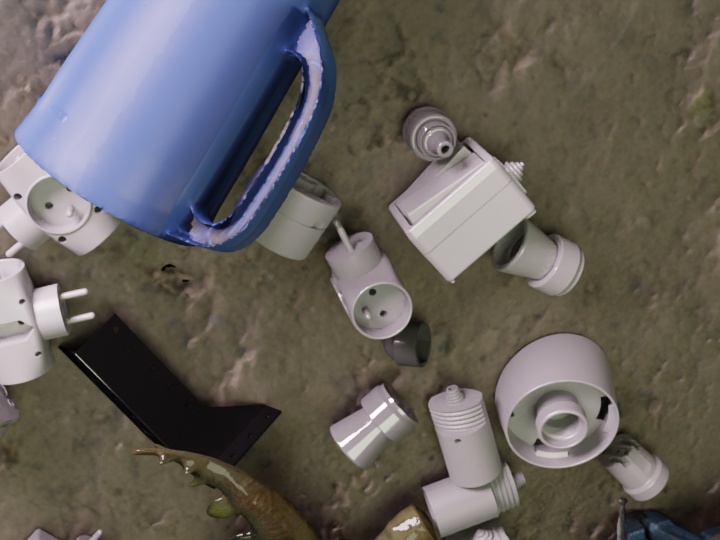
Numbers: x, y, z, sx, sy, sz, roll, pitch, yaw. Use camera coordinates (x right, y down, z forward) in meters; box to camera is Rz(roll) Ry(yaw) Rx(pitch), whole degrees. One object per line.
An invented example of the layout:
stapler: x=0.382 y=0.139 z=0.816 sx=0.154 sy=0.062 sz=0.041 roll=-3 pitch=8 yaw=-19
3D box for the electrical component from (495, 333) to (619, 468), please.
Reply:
electrical component: x=0.159 y=0.108 z=0.864 sx=0.099 sy=0.064 sz=0.099 roll=-1 pitch=122 yaw=-1

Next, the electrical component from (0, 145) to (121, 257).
electrical component: x=-0.214 y=-0.040 z=0.718 sx=0.079 sy=0.044 sz=0.077 roll=-38 pitch=116 yaw=7

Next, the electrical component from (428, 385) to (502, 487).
electrical component: x=0.082 y=0.127 z=0.853 sx=0.043 sy=0.043 sz=0.081 roll=-19 pitch=115 yaw=-4

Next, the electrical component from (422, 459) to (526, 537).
electrical component: x=0.096 y=0.184 z=0.879 sx=0.081 sy=0.043 sz=0.043 roll=-20 pitch=115 yaw=-4

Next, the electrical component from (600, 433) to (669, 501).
electrical component: x=0.230 y=0.165 z=0.904 sx=0.046 sy=0.040 sz=0.040 roll=42 pitch=98 yaw=-18

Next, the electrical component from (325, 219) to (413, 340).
electrical component: x=0.000 y=0.000 z=0.764 sx=0.044 sy=0.077 sz=0.079 roll=-27 pitch=114 yaw=-1

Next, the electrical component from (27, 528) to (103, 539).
electrical component: x=-0.215 y=0.231 z=0.828 sx=0.083 sy=0.047 sz=0.075 roll=39 pitch=100 yaw=-23

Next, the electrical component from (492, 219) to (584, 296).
electrical component: x=0.134 y=-0.009 z=0.807 sx=0.055 sy=0.045 sz=0.045 roll=25 pitch=105 yaw=-21

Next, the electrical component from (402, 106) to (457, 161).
electrical component: x=0.051 y=-0.091 z=0.746 sx=0.035 sy=0.061 sz=0.035 roll=-4 pitch=113 yaw=-10

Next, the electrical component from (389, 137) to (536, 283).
electrical component: x=0.074 y=-0.051 z=0.767 sx=0.096 sy=0.061 sz=0.061 roll=-41 pitch=114 yaw=6

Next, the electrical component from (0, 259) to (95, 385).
electrical component: x=-0.226 y=0.032 z=0.745 sx=0.079 sy=0.043 sz=0.077 roll=-13 pitch=114 yaw=-7

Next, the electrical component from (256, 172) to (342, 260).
electrical component: x=-0.048 y=-0.040 z=0.750 sx=0.055 sy=0.055 sz=0.047 roll=25 pitch=108 yaw=-20

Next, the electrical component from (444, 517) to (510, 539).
electrical component: x=0.109 y=0.256 z=0.901 sx=0.061 sy=0.061 sz=0.096 roll=-27 pitch=115 yaw=0

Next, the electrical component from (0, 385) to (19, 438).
electrical component: x=-0.279 y=0.092 z=0.739 sx=0.051 sy=0.080 sz=0.080 roll=-38 pitch=115 yaw=-2

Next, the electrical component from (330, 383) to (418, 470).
electrical component: x=0.011 y=0.121 z=0.834 sx=0.055 sy=0.045 sz=0.045 roll=-42 pitch=114 yaw=6
